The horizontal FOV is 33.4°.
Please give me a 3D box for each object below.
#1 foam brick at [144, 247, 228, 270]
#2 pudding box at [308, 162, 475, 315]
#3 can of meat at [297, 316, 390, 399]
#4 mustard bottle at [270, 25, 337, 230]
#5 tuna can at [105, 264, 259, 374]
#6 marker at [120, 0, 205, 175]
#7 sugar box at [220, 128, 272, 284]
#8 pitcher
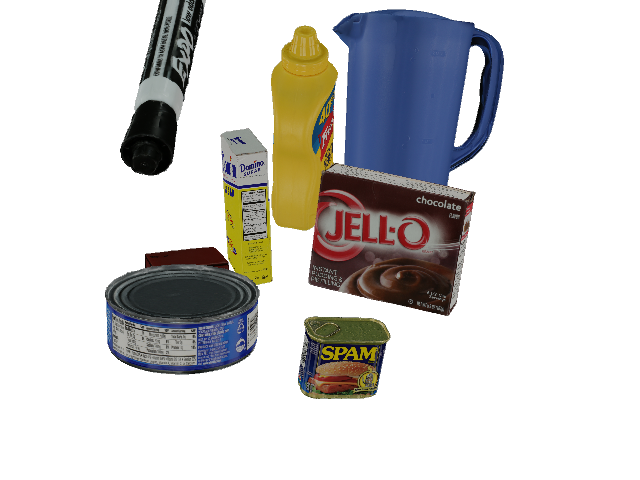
[{"bbox_3d":[-0.139,0.041,1.101,0.078,0.051,0.053,-6,20,-19],"label":"foam brick"},{"bbox_3d":[0.052,-0.002,0.790,0.113,0.090,0.039,12,20,14],"label":"pudding box"},{"bbox_3d":[0.026,0.143,1.288,0.102,0.084,0.057,3,24,-15],"label":"can of meat"},{"bbox_3d":[-0.015,-0.108,0.973,0.058,0.192,0.096,11,43,11],"label":"mustard bottle"},{"bbox_3d":[-0.077,0.043,0.600,0.086,0.034,0.086,2,18,-1],"label":"tuna can"},{"bbox_3d":[-0.059,-0.067,0.415,0.020,0.020,0.121,0,43,2],"label":"marker"},{"bbox_3d":[-0.093,-0.041,1.326,0.048,0.176,0.093,-11,25,-14],"label":"sugar box"},{"bbox_3d":[0.097,-0.124,1.150,0.149,0.243,0.144,12,14,30],"label":"pitcher"}]
